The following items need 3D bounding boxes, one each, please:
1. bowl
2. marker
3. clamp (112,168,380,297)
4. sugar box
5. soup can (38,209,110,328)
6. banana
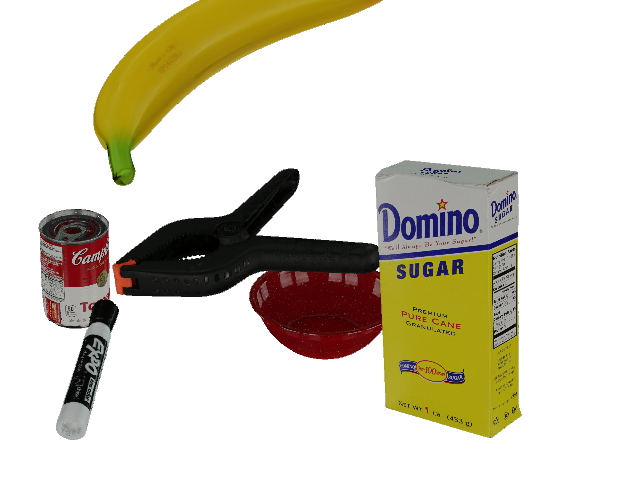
[{"bbox_3d":[0.004,0.080,1.149,0.162,0.055,0.162,1,28,-1],"label":"bowl"},{"bbox_3d":[-0.153,0.081,0.706,0.020,0.020,0.121,0,37,2],"label":"marker"},{"bbox_3d":[-0.073,-0.001,0.895,0.209,0.036,0.165,-13,34,-16],"label":"clamp"},{"bbox_3d":[0.087,0.038,0.728,0.094,0.176,0.048,9,22,40],"label":"sugar box"},{"bbox_3d":[-0.246,0.029,1.072,0.068,0.102,0.068,4,29,-2],"label":"soup can"},{"bbox_3d":[-0.049,-0.099,0.554,0.070,0.197,0.037,40,-24,20],"label":"banana"}]
